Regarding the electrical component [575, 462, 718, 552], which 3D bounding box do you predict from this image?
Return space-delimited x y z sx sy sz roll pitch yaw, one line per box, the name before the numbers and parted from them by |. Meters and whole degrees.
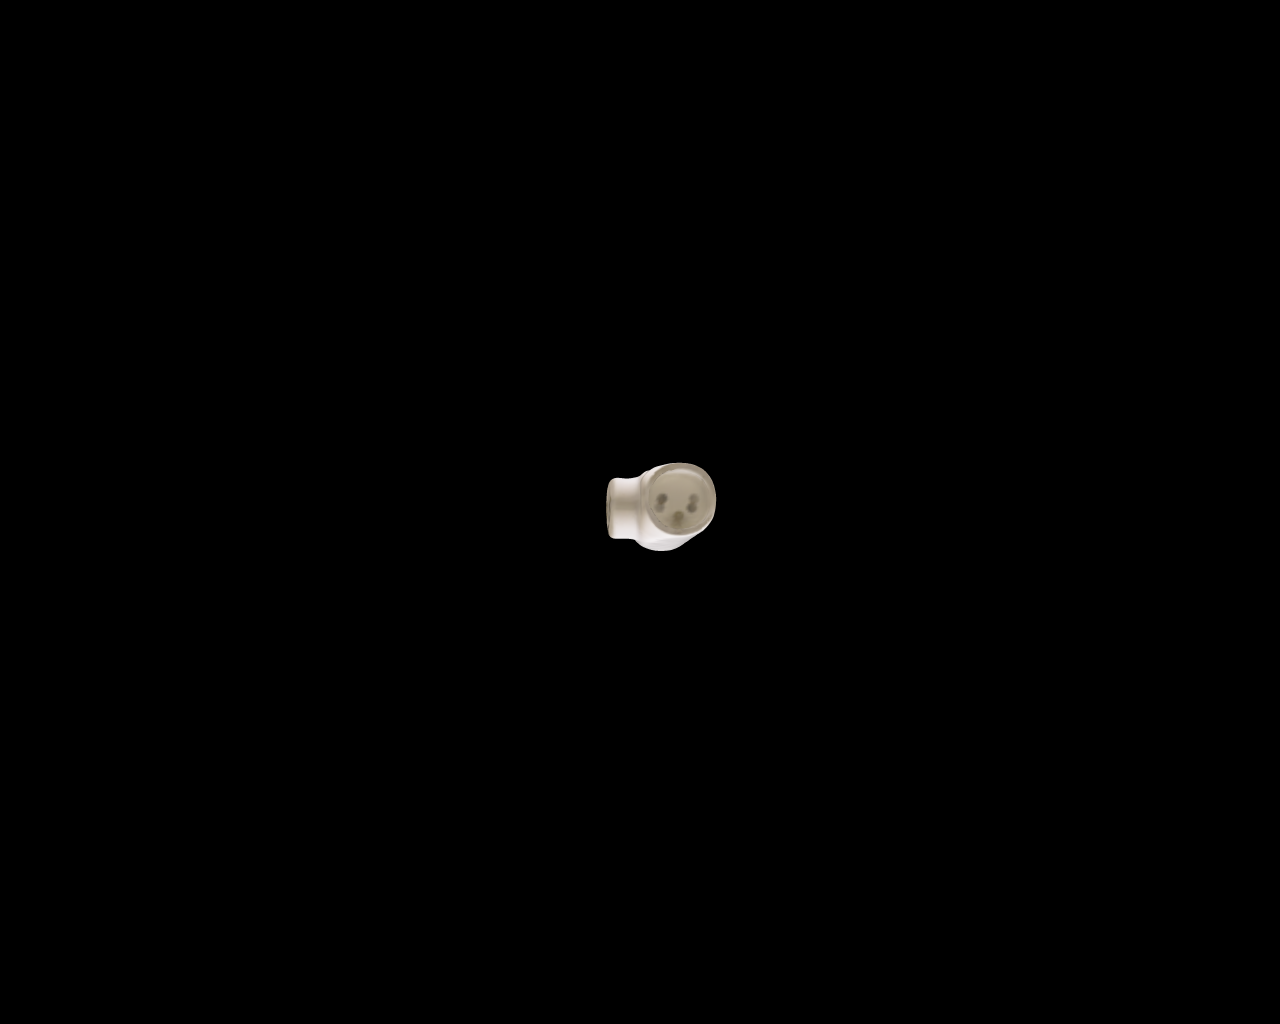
electrical component | 0.001 -0.003 0.650 0.079 0.044 0.077 1 -9 -7
